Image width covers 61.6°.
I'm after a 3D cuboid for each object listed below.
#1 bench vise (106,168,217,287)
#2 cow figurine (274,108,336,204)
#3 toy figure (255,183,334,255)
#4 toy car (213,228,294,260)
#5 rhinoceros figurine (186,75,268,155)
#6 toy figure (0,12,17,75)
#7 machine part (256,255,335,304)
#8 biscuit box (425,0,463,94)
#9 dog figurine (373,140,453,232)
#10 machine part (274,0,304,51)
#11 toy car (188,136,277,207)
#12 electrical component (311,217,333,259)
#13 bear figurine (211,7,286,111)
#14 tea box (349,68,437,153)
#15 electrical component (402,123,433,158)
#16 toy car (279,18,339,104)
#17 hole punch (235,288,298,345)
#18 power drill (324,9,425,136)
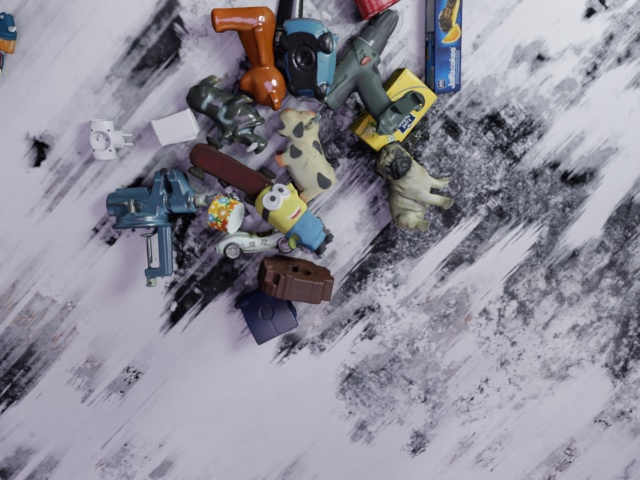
[{"bbox_3d":[-0.333,-0.023,1.117,0.224,0.129,0.240,-2,91,0],"label":"bench vise"},{"bbox_3d":[-0.030,-0.189,1.141,0.127,0.085,0.194,-27,108,7],"label":"cow figurine"},{"bbox_3d":[-0.059,-0.039,1.130,0.180,0.082,0.089,42,128,-7],"label":"toy figure"},{"bbox_3d":[-0.136,0.003,1.189,0.202,0.073,0.056,-6,104,-7],"label":"toy car"},{"bbox_3d":[-0.183,-0.253,1.101,0.190,0.073,0.112,36,98,-17],"label":"rhinoceros figurine"},{"bbox_3d":[-0.616,-0.355,1.009,0.064,0.058,0.154,32,96,-23],"label":"toy figure"},{"bbox_3d":[-0.053,0.083,1.182,0.179,0.179,0.056,11,103,-12],"label":"machine part"},{"bbox_3d":[0.259,-0.411,1.126,0.063,0.059,0.202,-6,109,-7],"label":"biscuit box"},{"bbox_3d":[0.168,-0.113,1.165,0.190,0.121,0.172,28,119,-23],"label":"dog figurine"},{"bbox_3d":[-0.057,-0.450,1.077,0.084,0.039,0.138,3,110,-1],"label":"machine part"},{"bbox_3d":[-0.183,-0.141,1.139,0.202,0.053,0.089,26,93,-31],"label":"toy car"},{"bbox_3d":[-0.003,-0.004,1.237,0.063,0.021,0.094,-29,109,0],"label":"electrical component"},{"bbox_3d":[-0.136,-0.352,1.057,0.132,0.120,0.195,-4,114,-4],"label":"bear figurine"},{"bbox_3d":[0.155,-0.271,1.151,0.098,0.068,0.169,35,98,-18],"label":"tea box"},{"bbox_3d":[0.204,-0.207,1.180,0.045,0.078,0.102,40,103,1],"label":"electrical component"},{"bbox_3d":[-0.009,-0.356,1.054,0.109,0.103,0.161,11,125,26],"label":"toy car"},{"bbox_3d":[-0.118,0.168,1.242,0.142,0.092,0.115,-26,106,4],"label":"hole punch"},{"bbox_3d":[0.117,-0.326,1.073,0.232,0.086,0.207,-42,69,13],"label":"power drill"}]
